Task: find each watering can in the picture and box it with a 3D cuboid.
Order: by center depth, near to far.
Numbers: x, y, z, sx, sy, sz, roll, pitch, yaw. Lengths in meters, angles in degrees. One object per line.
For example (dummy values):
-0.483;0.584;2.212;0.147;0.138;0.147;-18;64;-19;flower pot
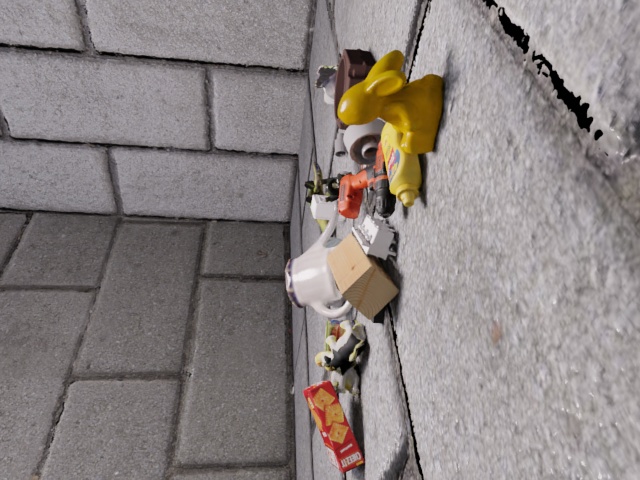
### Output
0.001;0.066;1.530;0.103;0.223;0.353;30;-132;-57;watering can

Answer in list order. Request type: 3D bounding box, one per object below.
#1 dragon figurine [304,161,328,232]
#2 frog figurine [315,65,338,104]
0.006;-0.099;1.964;0.420;0.122;0.237;-94;2;-50;dragon figurine
0.059;-0.533;1.818;0.157;0.122;0.140;46;-157;-48;frog figurine
